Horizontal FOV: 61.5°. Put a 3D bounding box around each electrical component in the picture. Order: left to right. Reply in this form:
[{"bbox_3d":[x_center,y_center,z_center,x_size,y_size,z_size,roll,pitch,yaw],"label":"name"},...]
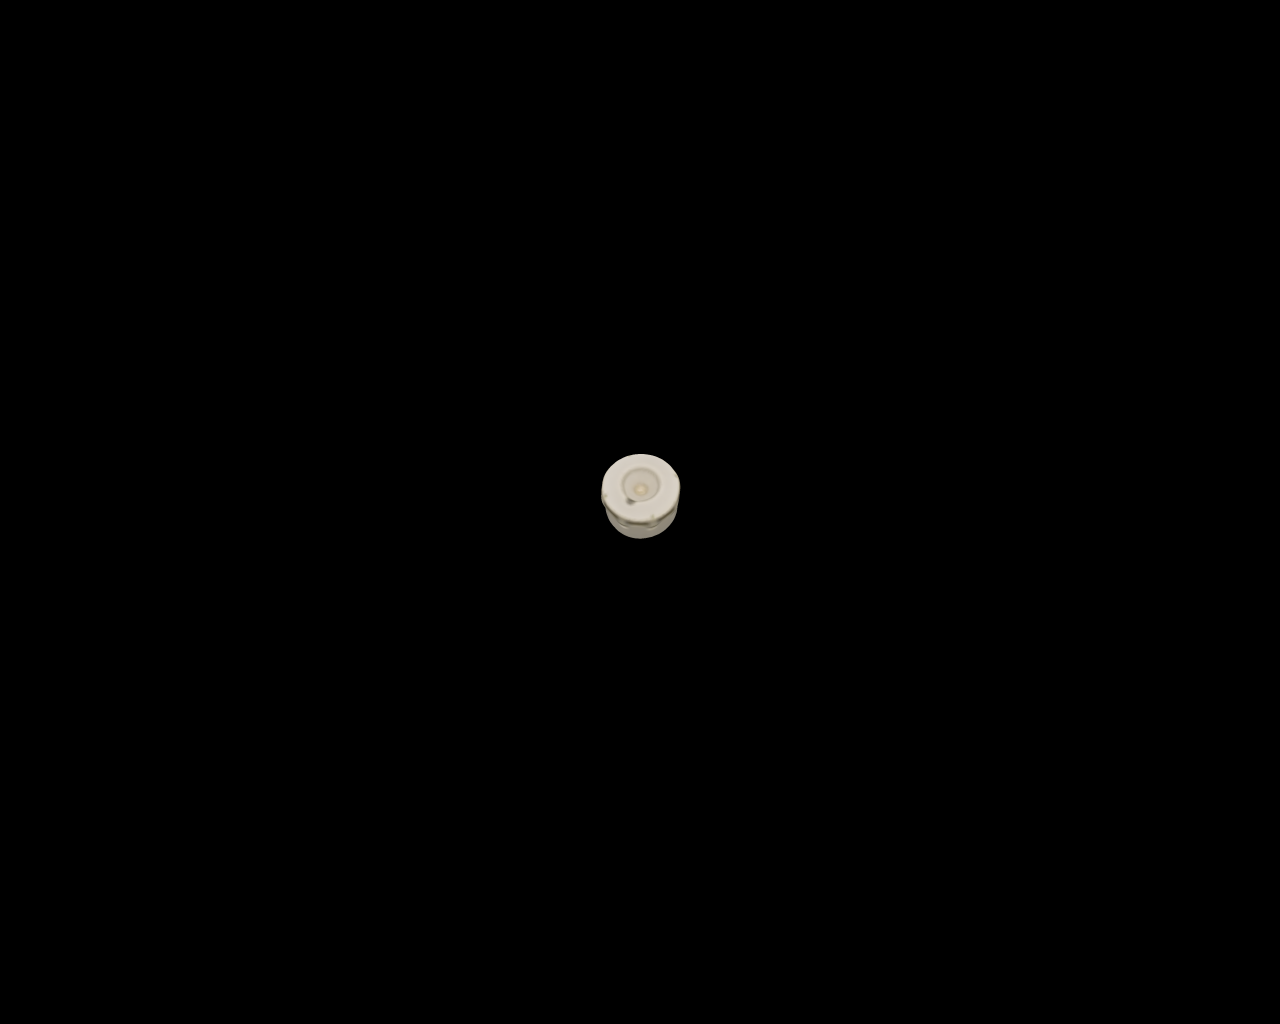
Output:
[{"bbox_3d":[0.001,-0.003,0.650,0.048,0.048,0.062,0,-28,0],"label":"electrical component"}]
